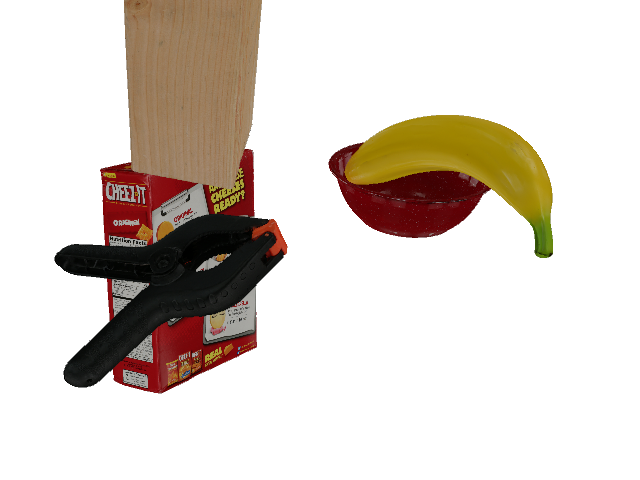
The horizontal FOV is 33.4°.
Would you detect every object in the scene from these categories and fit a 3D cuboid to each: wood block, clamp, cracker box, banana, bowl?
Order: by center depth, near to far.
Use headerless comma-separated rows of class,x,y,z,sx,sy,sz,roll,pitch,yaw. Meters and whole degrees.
banana,0.084,-0.050,0.700,0.037,0.069,0.198,25,1,-39
clamp,-0.106,0.035,0.728,0.171,0.120,0.039,-16,-35,12
wood block,-0.100,-0.147,0.848,0.091,0.090,0.206,11,-40,2
bowl,0.087,-0.046,1.045,0.162,0.055,0.162,4,24,-2
cracker box,-0.136,0.023,1.057,0.072,0.214,0.163,6,15,31
